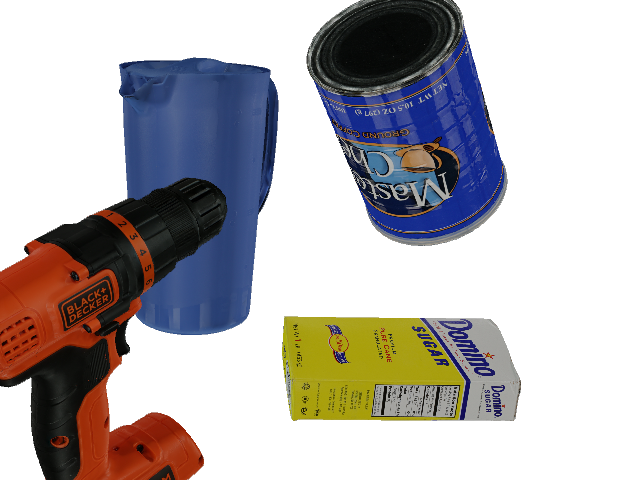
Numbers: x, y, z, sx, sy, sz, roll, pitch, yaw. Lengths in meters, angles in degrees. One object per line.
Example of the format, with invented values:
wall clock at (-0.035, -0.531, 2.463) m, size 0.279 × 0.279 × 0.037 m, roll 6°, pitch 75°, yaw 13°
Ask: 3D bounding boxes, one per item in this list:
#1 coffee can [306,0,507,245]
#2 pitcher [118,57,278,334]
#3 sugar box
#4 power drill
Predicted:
coffee can at (0.061, -0.080, 0.714) m, size 0.103 × 0.102 × 0.140 m, roll 0°, pitch -41°, yaw 25°
pitcher at (-0.108, -0.045, 0.980) m, size 0.149 × 0.243 × 0.145 m, roll 0°, pitch 15°, yaw -9°
sugar box at (0.060, 0.099, 0.841) m, size 0.176 × 0.048 × 0.093 m, roll -1°, pitch 29°, yaw -5°
power drill at (-0.118, 0.070, 0.624) m, size 0.057 × 0.188 × 0.184 m, roll 22°, pitch 41°, yaw 38°
